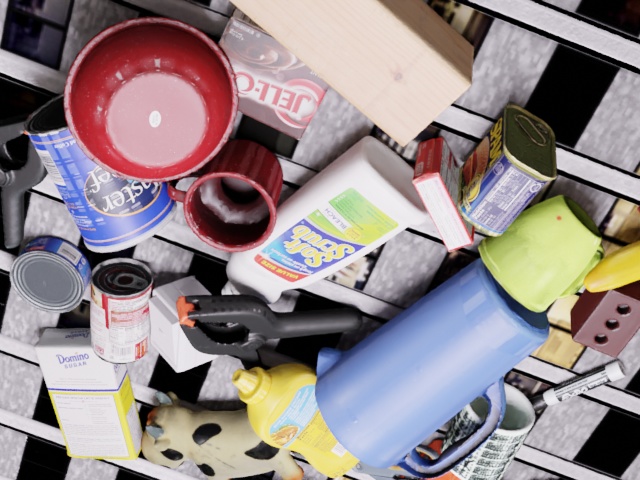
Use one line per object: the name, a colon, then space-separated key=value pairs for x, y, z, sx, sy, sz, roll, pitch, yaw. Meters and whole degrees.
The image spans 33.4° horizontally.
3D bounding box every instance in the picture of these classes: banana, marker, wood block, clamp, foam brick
banana: x=0.358 y=0.028 z=1.049 sx=0.197 sy=0.069 sz=0.037 roll=8 pitch=167 yaw=-3
marker: x=0.280 y=0.165 z=1.186 sx=0.121 sy=0.020 sz=0.020 roll=-28 pitch=115 yaw=26
wood block: x=0.031 y=-0.192 z=0.946 sx=0.206 sy=0.090 sz=0.091 roll=39 pitch=121 yaw=-16
clamp: x=-0.064 y=0.095 z=1.146 sx=0.165 sy=0.036 sz=0.209 roll=-32 pitch=143 yaw=22
clamp: x=-0.345 y=-0.077 z=1.126 sx=0.120 sy=0.039 sz=0.172 roll=26 pitch=121 yaw=-14
foam brick: x=0.299 y=0.072 z=1.099 sx=0.053 sy=0.051 sz=0.078 roll=22 pitch=125 yaw=-5

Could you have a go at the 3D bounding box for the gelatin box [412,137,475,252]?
gelatin box: x=0.121 y=-0.045 z=1.039 sx=0.030 sy=0.073 sz=0.089 roll=-20 pitch=118 yaw=22

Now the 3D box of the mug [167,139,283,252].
mug: x=-0.094 y=-0.050 z=1.070 sx=0.117 sy=0.081 sz=0.093 roll=7 pitch=125 yaw=5

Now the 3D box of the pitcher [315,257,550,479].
pitcher: x=0.126 y=0.134 z=1.126 sx=0.149 sy=0.145 sz=0.243 roll=28 pitch=123 yaw=-35

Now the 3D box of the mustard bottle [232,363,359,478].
mustard bottle: x=-0.024 y=0.192 z=1.198 sx=0.191 sy=0.058 sz=0.096 roll=35 pitch=95 yaw=-33

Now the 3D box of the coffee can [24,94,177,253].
coffee can: x=-0.217 y=-0.073 z=1.064 sx=0.103 sy=0.102 sz=0.140 roll=-12 pitch=121 yaw=18

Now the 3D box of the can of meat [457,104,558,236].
can of meat: x=0.174 y=-0.065 z=1.000 sx=0.057 sy=0.102 sz=0.084 roll=28 pitch=126 yaw=-11

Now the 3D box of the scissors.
scissors: x=0.060 y=0.284 z=1.266 sx=0.202 sy=0.016 sz=0.096 roll=-15 pitch=96 yaw=35

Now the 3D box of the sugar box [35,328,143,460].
sugar box: x=-0.275 y=0.187 z=1.288 sx=0.093 sy=0.048 sz=0.176 roll=0 pitch=120 yaw=10

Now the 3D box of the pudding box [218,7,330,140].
pudding box: x=-0.047 y=-0.159 z=1.014 sx=0.113 sy=0.039 sz=0.090 roll=26 pitch=125 yaw=-7

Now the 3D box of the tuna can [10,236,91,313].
tuna can: x=-0.301 y=0.039 z=1.198 sx=0.086 sy=0.033 sz=0.086 roll=5 pitch=125 yaw=7

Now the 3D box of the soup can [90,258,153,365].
soup can: x=-0.221 y=0.080 z=1.191 sx=0.068 sy=0.068 sz=0.102 roll=10 pitch=125 yaw=3

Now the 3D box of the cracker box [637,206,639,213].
cracker box: x=0.429 y=-0.016 z=0.984 sx=0.213 sy=0.072 sz=0.164 roll=37 pitch=104 yaw=-14

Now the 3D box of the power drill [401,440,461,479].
power drill: x=0.185 y=0.332 z=1.296 sx=0.187 sy=0.057 sz=0.185 roll=27 pitch=121 yaw=-12

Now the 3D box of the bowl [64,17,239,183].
bowl: x=-0.150 y=-0.117 z=0.968 sx=0.162 sy=0.055 sz=0.162 roll=-5 pitch=116 yaw=-11

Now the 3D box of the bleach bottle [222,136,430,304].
bleach bottle: x=-0.007 y=0.001 z=1.103 sx=0.102 sy=0.068 sz=0.251 roll=39 pitch=124 yaw=-19
